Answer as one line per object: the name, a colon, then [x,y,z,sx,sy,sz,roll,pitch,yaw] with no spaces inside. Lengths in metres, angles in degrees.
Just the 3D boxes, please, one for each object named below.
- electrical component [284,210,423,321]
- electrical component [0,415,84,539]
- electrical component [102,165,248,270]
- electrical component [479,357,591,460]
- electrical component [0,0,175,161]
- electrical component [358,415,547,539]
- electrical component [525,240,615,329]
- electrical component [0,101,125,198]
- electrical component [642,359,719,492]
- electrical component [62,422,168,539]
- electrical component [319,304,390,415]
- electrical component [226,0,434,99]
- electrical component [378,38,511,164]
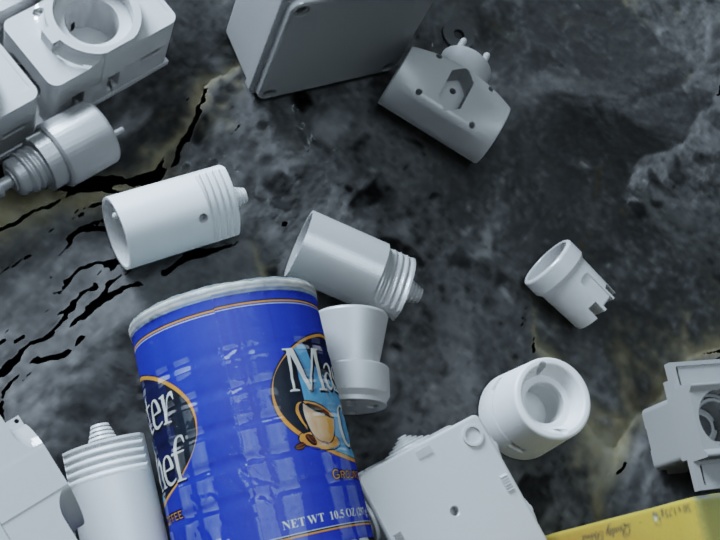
electrical component: [0.000,0.000,0.649,0.081,0.043,0.043,24,64,-9]
electrical component: [-0.200,0.078,0.515,0.060,0.105,0.186,-31,82,-26]
electrical component: [-0.104,-0.033,0.626,0.081,0.043,0.043,-19,77,-25]
electrical component: [0.106,0.083,0.650,0.055,0.047,0.055,7,68,-16]
electrical component: [-0.213,-0.131,0.618,0.186,0.060,0.105,-37,85,-27]
electrical component: [0.045,0.139,0.606,0.100,0.048,0.099,-24,78,-24]
electrical component: [0.136,0.010,0.694,0.046,0.040,0.040,44,62,-6]
electrical component: [-0.175,-0.065,0.617,0.078,0.040,0.040,-35,84,-27]
electrical component: [0.248,0.097,0.683,0.121,0.063,0.078,-2,70,-19]
electrical component: [-0.127,0.119,0.559,0.043,0.043,0.081,-10,73,-22]
electrical component: [-0.005,0.053,0.626,0.045,0.045,0.055,5,68,-17]
electrical component: [-0.018,-0.166,0.671,0.109,0.108,0.056,-17,74,-24]
electrical component: [0.063,-0.122,0.718,0.077,0.043,0.079,31,62,-5]
